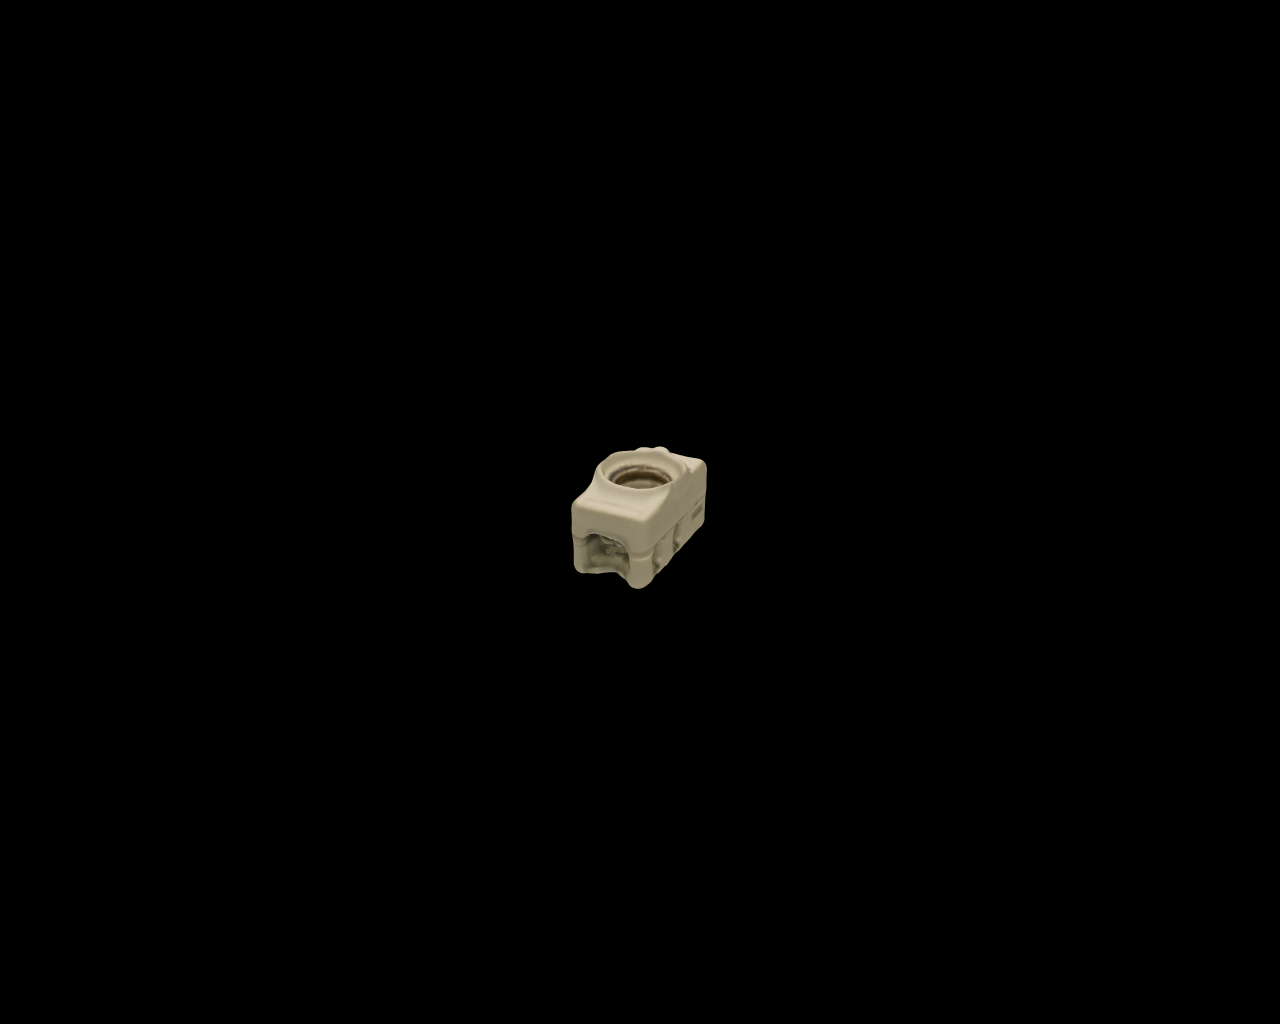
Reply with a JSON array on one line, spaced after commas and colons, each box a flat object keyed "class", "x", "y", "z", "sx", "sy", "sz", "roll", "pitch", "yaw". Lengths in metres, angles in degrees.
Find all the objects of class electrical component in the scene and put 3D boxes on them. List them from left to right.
[{"class": "electrical component", "x": 0.001, "y": -0.003, "z": 0.650, "sx": 0.050, "sy": 0.055, "sz": 0.090, "roll": 14, "pitch": 32, "yaw": 24}]
